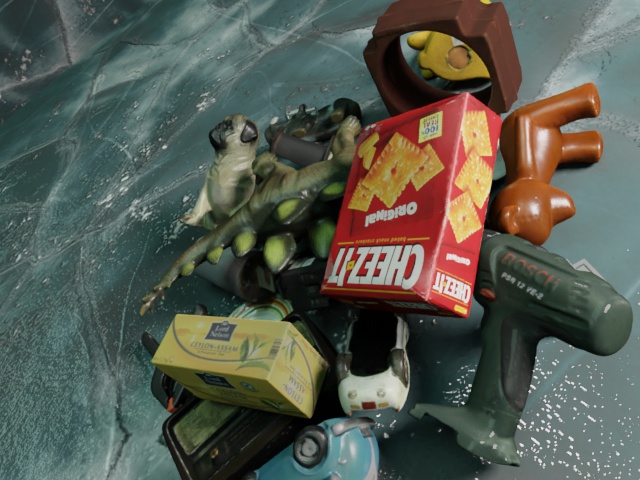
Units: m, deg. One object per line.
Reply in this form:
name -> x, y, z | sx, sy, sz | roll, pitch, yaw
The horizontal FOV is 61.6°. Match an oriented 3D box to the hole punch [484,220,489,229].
hole punch -> 0.146, -0.042, 0.688 | 0.092, 0.142, 0.116 | -40, 29, 32

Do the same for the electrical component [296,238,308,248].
electrical component -> -0.002, -0.002, 0.817 | 0.094, 0.021, 0.063 | -23, 68, 16

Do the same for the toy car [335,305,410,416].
toy car -> 0.063, 0.120, 0.605 | 0.074, 0.056, 0.202 | -9, 19, 12

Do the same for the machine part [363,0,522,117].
machine part -> 0.182, -0.258, 0.797 | 0.202, 0.200, 0.087 | 8, 55, 40

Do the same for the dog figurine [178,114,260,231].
dog figurine -> -0.144, -0.101, 0.894 | 0.172, 0.121, 0.190 | -179, 107, -80

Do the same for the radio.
radio -> -0.069, 0.206, 0.648 | 0.229, 0.073, 0.131 | -41, 41, -3

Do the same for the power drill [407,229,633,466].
power drill -> 0.166, 0.095, 0.531 | 0.232, 0.086, 0.207 | 21, 82, 55

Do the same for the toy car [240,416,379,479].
toy car -> -0.001, 0.253, 0.539 | 0.161, 0.109, 0.103 | -40, 58, 11

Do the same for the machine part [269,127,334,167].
machine part -> -0.017, -0.152, 0.928 | 0.139, 0.039, 0.084 | 15, 61, 0

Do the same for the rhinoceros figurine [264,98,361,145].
rhinoceros figurine -> -0.017, -0.211, 0.995 | 0.190, 0.073, 0.112 | -15, 47, 24

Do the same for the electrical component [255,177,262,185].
electrical component -> -0.082, -0.097, 0.939 | 0.048, 0.074, 0.119 | -38, 38, 1

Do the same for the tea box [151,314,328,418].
tea box -> -0.089, 0.138, 0.598 | 0.170, 0.098, 0.068 | -2, 51, 35

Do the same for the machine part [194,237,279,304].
machine part -> -0.134, 0.042, 0.830 | 0.243, 0.079, 0.079 | 16, 63, 50

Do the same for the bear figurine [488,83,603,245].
bear figurine -> 0.266, -0.072, 0.631 | 0.132, 0.120, 0.196 | -7, 51, 26

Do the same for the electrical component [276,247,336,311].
electrical component -> 0.010, 0.042, 0.720 | 0.134, 0.058, 0.115 | -13, 14, 26

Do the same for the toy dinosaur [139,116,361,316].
toy dinosaur -> -0.037, -0.049, 0.734 | 0.471, 0.105, 0.199 | -31, 31, -1

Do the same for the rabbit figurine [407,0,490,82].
rabbit figurine -> 0.239, -0.334, 0.919 | 0.162, 0.121, 0.173 | -16, 30, 37
